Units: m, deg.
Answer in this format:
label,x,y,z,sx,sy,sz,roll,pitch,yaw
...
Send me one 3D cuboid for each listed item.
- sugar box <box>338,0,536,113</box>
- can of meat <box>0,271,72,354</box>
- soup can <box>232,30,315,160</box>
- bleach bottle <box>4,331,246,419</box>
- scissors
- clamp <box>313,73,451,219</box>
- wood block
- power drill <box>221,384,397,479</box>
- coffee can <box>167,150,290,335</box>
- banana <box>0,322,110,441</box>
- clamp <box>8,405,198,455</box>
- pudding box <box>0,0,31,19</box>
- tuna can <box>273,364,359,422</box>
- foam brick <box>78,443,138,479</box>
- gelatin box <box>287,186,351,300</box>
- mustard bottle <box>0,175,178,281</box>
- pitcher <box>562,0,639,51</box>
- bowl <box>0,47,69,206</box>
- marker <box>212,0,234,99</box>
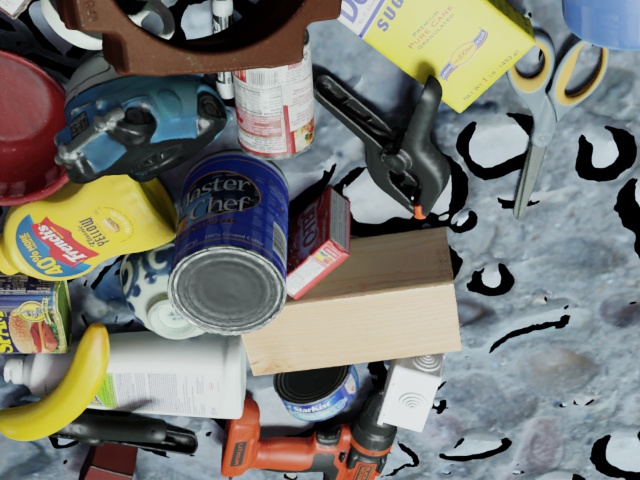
label,x,y,z,sx,sy,sz,roll,pitch,yaw
sugar box,0.080,-0.189,0.866,0.176,0.048,0.093,31,123,-24
can of meat,-0.295,0.072,1.066,0.084,0.057,0.102,0,138,-4
soup can,-0.040,-0.128,0.901,0.068,0.068,0.102,-2,129,1
bleach bottle,-0.205,0.135,1.121,0.251,0.068,0.102,3,128,1
scissors,0.184,-0.106,0.953,0.096,0.016,0.202,19,127,-12
clamp,0.077,-0.084,0.935,0.120,0.039,0.171,6,146,42
wood block,0.029,0.060,1.041,0.206,0.090,0.091,-8,129,7
power drill,-0.011,0.219,1.191,0.187,0.057,0.185,10,129,-8
coffee can,-0.079,0.001,0.959,0.103,0.140,0.103,0,129,0
banana,-0.268,0.155,1.082,0.198,0.037,0.069,-35,114,24
clamp,-0.243,0.204,1.157,0.210,0.036,0.164,7,164,1
pudding box,-0.259,-0.230,0.803,0.113,0.090,0.039,34,121,-25
tuna can,-0.004,0.147,1.115,0.086,0.086,0.033,-16,129,12
foam brick,-0.248,0.271,1.236,0.051,0.053,0.078,18,128,-14
gelatin box,-0.007,0.001,0.993,0.030,0.089,0.073,37,120,-24
mustard bottle,-0.237,-0.011,1.003,0.192,0.058,0.096,-21,127,16
pitcher,0.217,-0.265,0.764,0.145,0.149,0.243,-18,132,-6
bowl,-0.281,-0.109,0.924,0.162,0.055,0.162,0,129,0
marker,-0.081,-0.175,0.895,0.020,0.020,0.121,0,129,-1
